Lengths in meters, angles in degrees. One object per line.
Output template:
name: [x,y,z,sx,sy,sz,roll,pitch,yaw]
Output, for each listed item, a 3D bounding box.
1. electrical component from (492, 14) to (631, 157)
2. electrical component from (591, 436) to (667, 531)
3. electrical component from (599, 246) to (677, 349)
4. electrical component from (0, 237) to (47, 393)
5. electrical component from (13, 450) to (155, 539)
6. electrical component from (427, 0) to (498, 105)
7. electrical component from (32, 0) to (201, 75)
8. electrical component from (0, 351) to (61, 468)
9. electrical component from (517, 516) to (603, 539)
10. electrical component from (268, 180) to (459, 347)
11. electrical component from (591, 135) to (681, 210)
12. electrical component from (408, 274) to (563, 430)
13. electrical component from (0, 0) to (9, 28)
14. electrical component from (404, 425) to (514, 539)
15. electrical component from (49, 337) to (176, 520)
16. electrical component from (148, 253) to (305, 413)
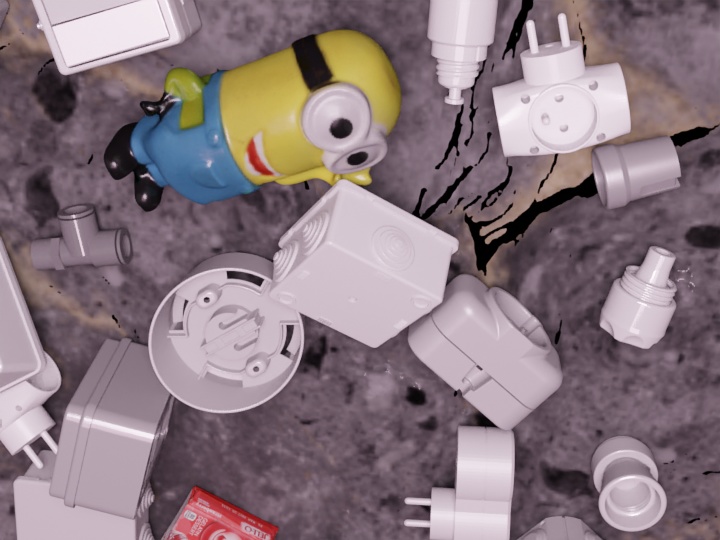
electrical component: [0.118,-0.114,0.650,0.077,0.044,0.079,-10,111,9]
electrical component: [0.185,0.146,0.743,0.045,0.055,0.045,2,112,5]
electrical component: [0.185,0.016,0.697,0.043,0.043,0.062,17,112,-2]
electrical component: [-0.282,0.039,0.721,0.109,0.056,0.108,-26,80,15]
electrical component: [-0.203,0.184,0.798,0.100,0.048,0.099,5,112,3]
electrical component: [0.060,-0.139,0.647,0.040,0.040,0.078,5,112,3]
electrical component: [-0.154,-0.158,0.649,0.096,0.061,0.061,-13,110,10]
electrical component: [-0.245,0.105,0.768,0.077,0.043,0.079,-38,89,18]
electrical component: [0.148,0.224,0.780,0.080,0.051,0.080,2,112,5]
electrical component: [0.000,0.000,0.677,0.100,0.048,0.100,27,144,-18]
electrical component: [0.172,-0.062,0.670,0.046,0.040,0.040,-13,110,5]
electrical component: [0.086,0.051,0.715,0.095,0.053,0.059,41,110,-11]
electrical component: [-0.279,-0.148,0.671,0.100,0.048,0.099,29,112,-7]
electrical component: [0.068,0.174,0.767,0.074,0.052,0.138,2,113,4]
electrical component: [-0.162,0.104,0.727,0.057,0.113,0.078,15,113,-4]
electrical component: [-0.085,0.040,0.720,0.099,0.064,0.099,2,112,5]
